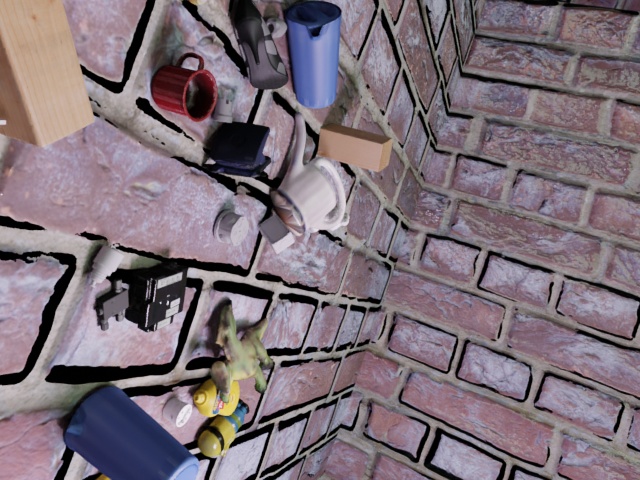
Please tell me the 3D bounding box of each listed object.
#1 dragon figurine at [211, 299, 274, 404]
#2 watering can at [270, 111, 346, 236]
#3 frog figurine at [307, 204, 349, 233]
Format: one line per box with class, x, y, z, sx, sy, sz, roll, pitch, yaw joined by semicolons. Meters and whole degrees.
dragon figurine;-0.210;0.269;1.377;0.419;0.122;0.238;-83;165;-59
watering can;-0.048;-0.160;1.433;0.227;0.104;0.342;-42;118;-25
frog figurine;0.005;-0.079;1.560;0.140;0.160;0.120;-55;151;-34
